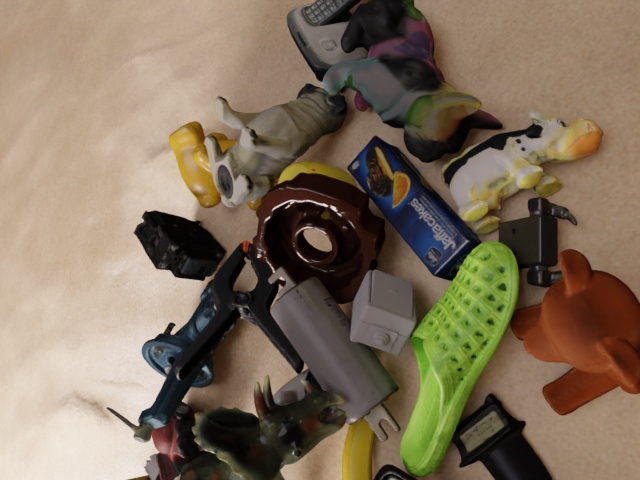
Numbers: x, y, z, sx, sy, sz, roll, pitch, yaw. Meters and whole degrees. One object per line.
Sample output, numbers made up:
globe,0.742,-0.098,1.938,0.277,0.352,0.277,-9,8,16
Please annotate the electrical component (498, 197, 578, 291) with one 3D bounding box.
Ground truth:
electrical component,0.235,0.007,0.579,0.078,0.045,0.102,151,123,-62

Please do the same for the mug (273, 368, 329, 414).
mug,-0.030,0.220,0.702,0.107,0.109,0.081,-41,55,37

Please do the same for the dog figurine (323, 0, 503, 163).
dog figurine,0.127,-0.201,0.669,0.219,0.108,0.191,28,95,36

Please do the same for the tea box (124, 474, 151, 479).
tea box,-0.293,0.484,0.868,0.098,0.068,0.169,20,92,39

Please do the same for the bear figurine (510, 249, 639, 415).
bear figurine,0.222,0.087,0.471,0.132,0.195,0.120,-34,64,29

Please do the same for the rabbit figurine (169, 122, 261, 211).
rabbit figurine,-0.135,-0.131,0.859,0.173,0.121,0.162,-23,68,12

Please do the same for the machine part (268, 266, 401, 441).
machine part,0.016,0.132,0.654,0.079,0.079,0.243,-43,73,23

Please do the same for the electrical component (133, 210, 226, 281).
electrical component,-0.228,0.011,0.894,0.134,0.115,0.058,44,111,36

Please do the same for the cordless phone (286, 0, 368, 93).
cordless phone,0.052,-0.320,0.771,0.184,0.088,0.147,-38,59,21

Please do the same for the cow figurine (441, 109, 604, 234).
cow figurine,0.219,-0.090,0.599,0.167,0.068,0.098,-37,51,24

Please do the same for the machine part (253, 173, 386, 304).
machine part,-0.001,-0.002,0.695,0.180,0.056,0.179,11,125,16

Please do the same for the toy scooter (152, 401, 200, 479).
toy scooter,-0.205,0.325,0.814,0.135,0.075,0.184,-47,54,52

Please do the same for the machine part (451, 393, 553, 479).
machine part,0.199,0.238,0.558,0.084,0.039,0.139,-46,54,11

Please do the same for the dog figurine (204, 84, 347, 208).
dog figurine,-0.054,-0.133,0.780,0.121,0.190,0.172,57,142,22

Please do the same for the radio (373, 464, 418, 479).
radio,0.133,0.340,0.525,0.230,0.073,0.131,19,63,37

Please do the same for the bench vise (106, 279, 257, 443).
bench vise,-0.198,0.182,0.800,0.224,0.128,0.241,-25,30,39

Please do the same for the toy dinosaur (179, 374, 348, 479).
toy dinosaur,-0.115,0.316,0.670,0.192,0.131,0.404,52,129,12

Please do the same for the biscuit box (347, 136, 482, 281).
biscuit box,0.117,-0.042,0.669,0.063,0.059,0.203,-48,56,20
